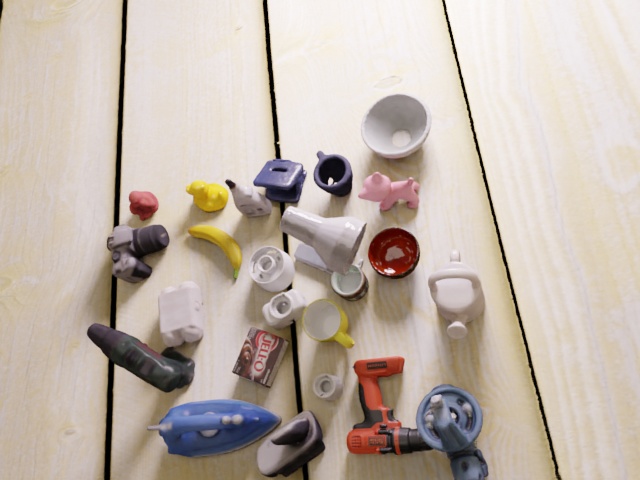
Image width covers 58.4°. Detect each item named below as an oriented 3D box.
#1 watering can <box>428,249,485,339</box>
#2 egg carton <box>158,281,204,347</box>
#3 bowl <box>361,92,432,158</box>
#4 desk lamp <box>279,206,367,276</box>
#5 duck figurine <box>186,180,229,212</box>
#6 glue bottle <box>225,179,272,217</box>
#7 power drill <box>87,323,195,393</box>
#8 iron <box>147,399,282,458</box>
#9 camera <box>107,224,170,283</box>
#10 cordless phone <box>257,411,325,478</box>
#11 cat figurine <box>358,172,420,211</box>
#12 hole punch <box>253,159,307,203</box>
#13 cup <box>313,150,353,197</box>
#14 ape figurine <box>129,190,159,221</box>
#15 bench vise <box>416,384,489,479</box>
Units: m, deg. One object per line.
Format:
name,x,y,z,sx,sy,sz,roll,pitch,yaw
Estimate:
watering can,0.266,0.101,1.112,0.101,0.194,0.172,-25,64,9
egg carton,-0.326,0.175,1.359,0.107,0.069,0.150,-18,65,12
bowl,0.183,-0.256,1.343,0.167,0.075,0.167,-6,68,17
desk lamp,0.011,0.004,1.225,0.202,0.214,0.118,20,78,25
duck figurine,-0.289,-0.120,1.448,0.104,0.086,0.077,6,72,21
glue bottle,-0.179,-0.104,1.355,0.078,0.173,0.037,-6,68,17
power drill,-0.377,0.265,1.264,0.228,0.209,0.076,24,80,25
iron,-0.224,0.386,1.203,0.257,0.142,0.118,-12,67,14
camera,-0.457,0.018,1.445,0.136,0.101,0.143,-16,66,13
cordless phone,-0.077,0.400,1.122,0.147,0.185,0.094,-40,63,1
cat figurine,0.152,-0.115,1.276,0.127,0.118,0.067,-8,68,16
hole punch,-0.097,-0.153,1.392,0.108,0.091,0.101,8,73,22
cup,0.033,-0.151,1.343,0.091,0.095,0.117,-35,63,4
ape figurine,-0.468,-0.100,1.499,0.077,0.092,0.076,8,73,22
bench vise,0.248,0.346,1.011,0.121,0.220,0.207,-36,63,3
